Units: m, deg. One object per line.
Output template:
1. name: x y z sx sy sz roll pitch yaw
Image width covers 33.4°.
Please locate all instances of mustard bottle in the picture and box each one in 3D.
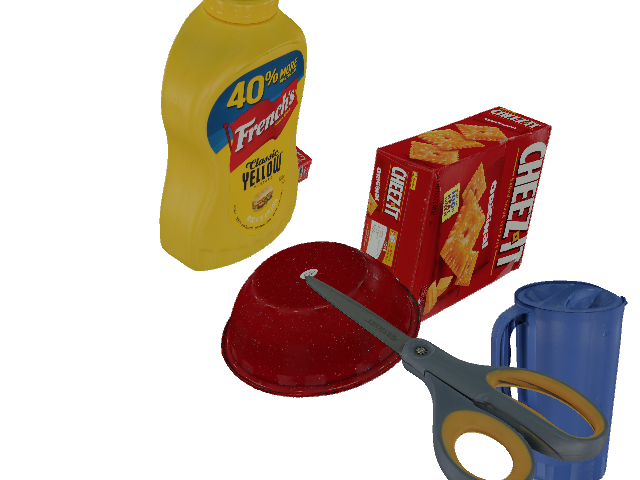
1. mustard bottle: -0.049 -0.078 0.615 0.058 0.192 0.096 33 46 29

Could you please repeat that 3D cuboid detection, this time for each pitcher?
1. pitcher: 0.296 0.179 1.328 0.149 0.243 0.144 4 15 20

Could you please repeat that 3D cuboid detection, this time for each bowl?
1. bowl: -0.004 0.048 0.836 0.162 0.055 0.162 -8 33 5

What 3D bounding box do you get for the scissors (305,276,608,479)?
1. scissors: 0.050 0.076 0.567 0.202 0.016 0.096 20 42 28

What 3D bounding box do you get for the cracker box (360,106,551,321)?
1. cracker box: 0.128 -0.025 1.014 0.072 0.164 0.213 26 31 33

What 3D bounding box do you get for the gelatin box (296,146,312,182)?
1. gelatin box: -0.065 -0.079 1.004 0.073 0.030 0.089 -32 62 -34
